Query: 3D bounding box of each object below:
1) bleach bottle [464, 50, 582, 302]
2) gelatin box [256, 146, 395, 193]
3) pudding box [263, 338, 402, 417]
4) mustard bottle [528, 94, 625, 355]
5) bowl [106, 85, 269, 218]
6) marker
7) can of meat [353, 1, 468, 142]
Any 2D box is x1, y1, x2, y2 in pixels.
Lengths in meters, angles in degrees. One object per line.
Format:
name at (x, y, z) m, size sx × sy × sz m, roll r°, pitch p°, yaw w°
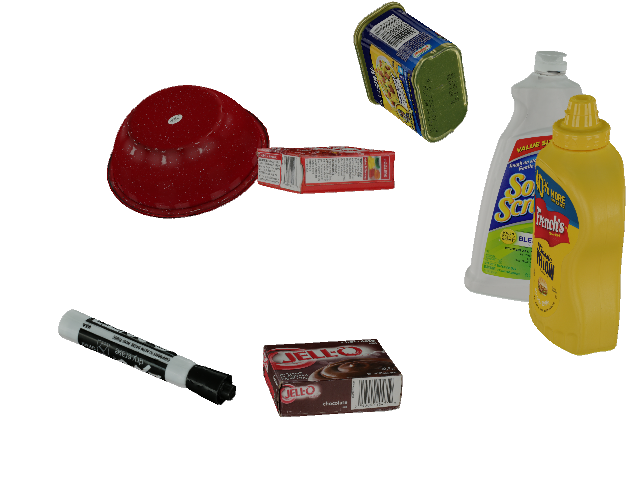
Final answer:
bleach bottle at (0.210, -0.066, 1.082) m, size 0.103 × 0.251 × 0.068 m, roll 9°, pitch 20°, yaw 15°
gelatin box at (0.002, -0.053, 0.772) m, size 0.073 × 0.030 × 0.089 m, roll -3°, pitch 9°, yaw -23°
pudding box at (0.009, 0.123, 0.968) m, size 0.113 × 0.039 × 0.090 m, roll 0°, pitch 17°, yaw -12°
mustard bottle at (0.193, -0.016, 0.804) m, size 0.058 × 0.192 × 0.096 m, roll -8°, pitch 26°, yaw -9°
bowl at (-0.132, -0.097, 1.014) m, size 0.162 × 0.162 × 0.055 m, roll 0°, pitch -41°, yaw 12°
marker at (-0.104, 0.070, 0.642) m, size 0.121 × 0.020 × 0.020 m, roll 19°, pitch 7°, yaw 21°
can of meat at (0.082, -0.147, 0.943) m, size 0.057 × 0.102 × 0.084 m, roll -35°, pitch 50°, yaw -14°
